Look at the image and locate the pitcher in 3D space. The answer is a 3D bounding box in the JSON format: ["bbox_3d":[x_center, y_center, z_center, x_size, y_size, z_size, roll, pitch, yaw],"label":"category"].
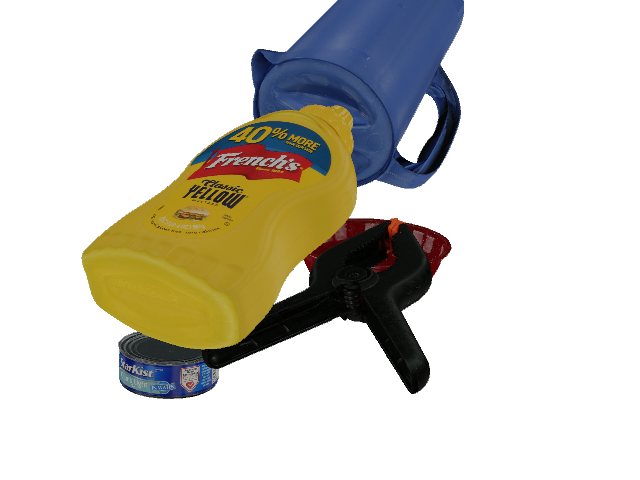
[{"bbox_3d":[0.055,-0.161,0.986,0.145,0.149,0.242,4,40,29],"label":"pitcher"}]

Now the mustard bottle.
[{"bbox_3d":[-0.035,-0.022,0.584,0.096,0.058,0.191,12,40,29],"label":"mustard bottle"}]

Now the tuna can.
[{"bbox_3d":[-0.129,0.104,0.907,0.086,0.034,0.086,3,14,-1],"label":"tuna can"}]

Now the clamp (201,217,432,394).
[{"bbox_3d":[0.016,0.042,0.791,0.165,0.036,0.209,1,28,17],"label":"clamp"}]

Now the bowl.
[{"bbox_3d":[0.052,0.025,1.093,0.162,0.055,0.162,1,17,-1],"label":"bowl"}]
